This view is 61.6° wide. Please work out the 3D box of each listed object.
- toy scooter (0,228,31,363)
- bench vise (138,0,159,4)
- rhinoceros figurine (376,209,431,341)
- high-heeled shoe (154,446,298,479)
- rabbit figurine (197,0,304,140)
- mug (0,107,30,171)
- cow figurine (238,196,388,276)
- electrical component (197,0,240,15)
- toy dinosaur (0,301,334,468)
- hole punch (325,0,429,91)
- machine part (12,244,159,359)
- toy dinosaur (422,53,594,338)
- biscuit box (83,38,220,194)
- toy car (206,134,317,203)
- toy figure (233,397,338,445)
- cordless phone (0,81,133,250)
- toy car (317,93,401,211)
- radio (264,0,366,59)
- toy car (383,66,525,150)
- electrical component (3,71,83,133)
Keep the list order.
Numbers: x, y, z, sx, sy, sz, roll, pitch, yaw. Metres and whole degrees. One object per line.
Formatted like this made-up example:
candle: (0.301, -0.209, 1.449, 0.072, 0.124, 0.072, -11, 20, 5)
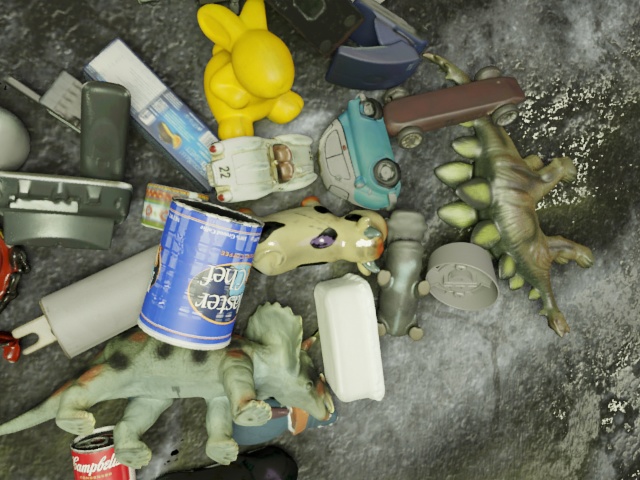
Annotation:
toy scooter: (-0.381, 0.067, 0.592, 0.135, 0.075, 0.184, 27, 85, -20)
bench vise: (-0.177, -0.404, 0.632, 0.241, 0.129, 0.223, -17, 100, -15)
rhinoceros figurine: (0.118, 0.051, 0.763, 0.073, 0.112, 0.190, 5, 105, 9)
high-heeled shoe: (-0.147, 0.355, 0.707, 0.249, 0.086, 0.145, -37, 136, 2)
rabbit figurine: (-0.076, -0.207, 0.646, 0.122, 0.173, 0.162, -17, 102, -16)
mug: (-0.369, -0.101, 0.572, 0.081, 0.107, 0.109, 29, 80, -18)
cow figurine: (-0.001, -0.002, 0.698, 0.195, 0.127, 0.085, -10, 122, -19)
electrical component: (-0.125, -0.321, 0.671, 0.063, 0.094, 0.021, -19, 62, -19)
toy dinosaur: (-0.172, 0.157, 0.646, 0.405, 0.192, 0.131, 5, 123, -7)
hole punch: (0.073, -0.247, 0.726, 0.116, 0.142, 0.092, 27, 80, -5)
machine part: (-0.231, 0.066, 0.637, 0.243, 0.079, 0.079, -27, 101, -25)
toy dinosaur: (0.284, -0.073, 0.823, 0.199, 0.105, 0.471, -16, 87, -15)
biscuit box: (-0.192, -0.145, 0.662, 0.202, 0.063, 0.059, 46, 76, -16)
toy car: (-0.067, -0.092, 0.667, 0.201, 0.056, 0.073, -23, 107, -59)
toy figure: (-0.051, 0.238, 0.726, 0.154, 0.064, 0.057, -5, 85, -20)
cordless phone: (-0.275, -0.085, 0.576, 0.146, 0.089, 0.184, 4, 125, -22)
toy car: (0.047, -0.111, 0.735, 0.103, 0.109, 0.161, -15, 88, -2)
radio: (-0.050, -0.314, 0.608, 0.073, 0.131, 0.229, -42, 144, 19)
toy car: (0.185, -0.186, 0.761, 0.202, 0.053, 0.089, -13, 60, -2)
electrical component: (-0.292, -0.160, 0.619, 0.119, 0.075, 0.048, 36, 80, -15)
